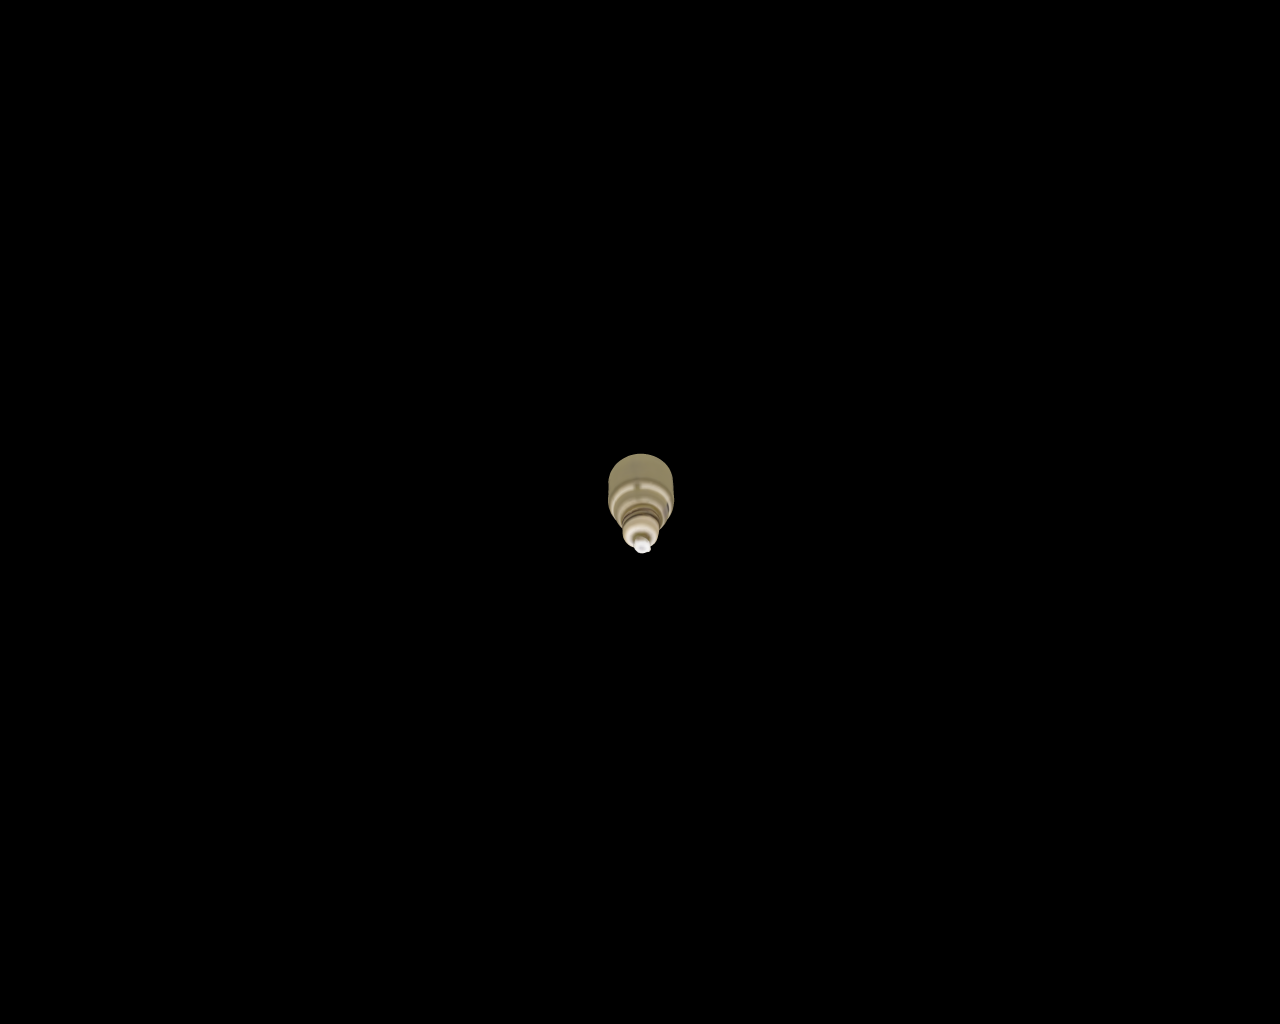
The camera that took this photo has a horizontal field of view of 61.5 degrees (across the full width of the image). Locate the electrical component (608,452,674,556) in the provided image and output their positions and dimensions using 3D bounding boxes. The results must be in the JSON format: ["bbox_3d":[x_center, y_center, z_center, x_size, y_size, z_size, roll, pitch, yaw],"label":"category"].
[{"bbox_3d":[0.001,-0.003,0.650,0.040,0.040,0.078,0,37,0],"label":"electrical component"}]
